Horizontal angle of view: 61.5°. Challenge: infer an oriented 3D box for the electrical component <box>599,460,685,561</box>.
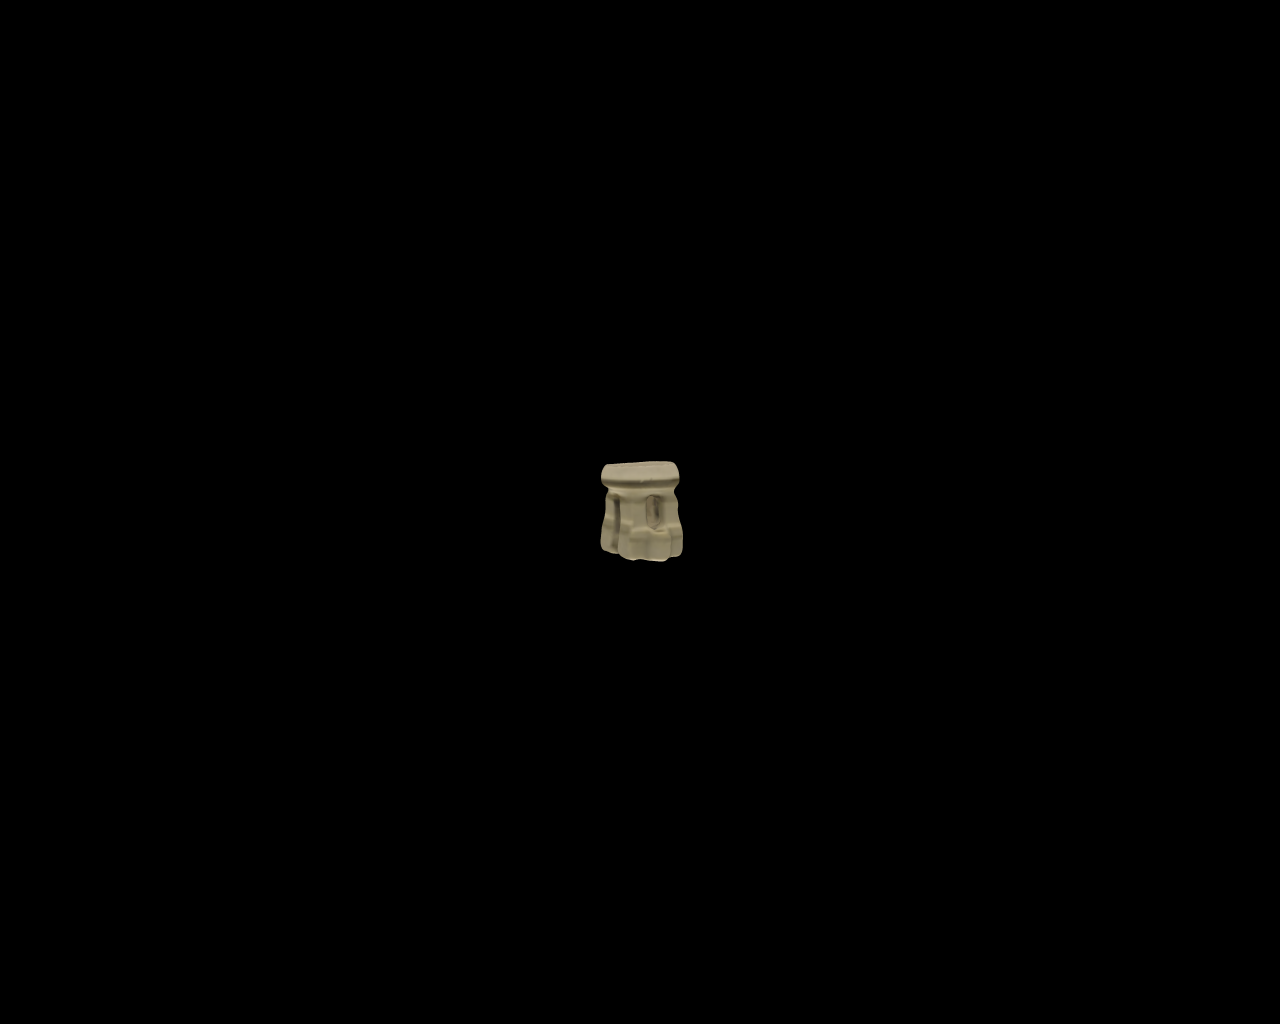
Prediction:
[{"bbox_3d":[0.001,-0.003,0.650,0.048,0.055,0.066,-4,8,-27],"label":"electrical component"}]
